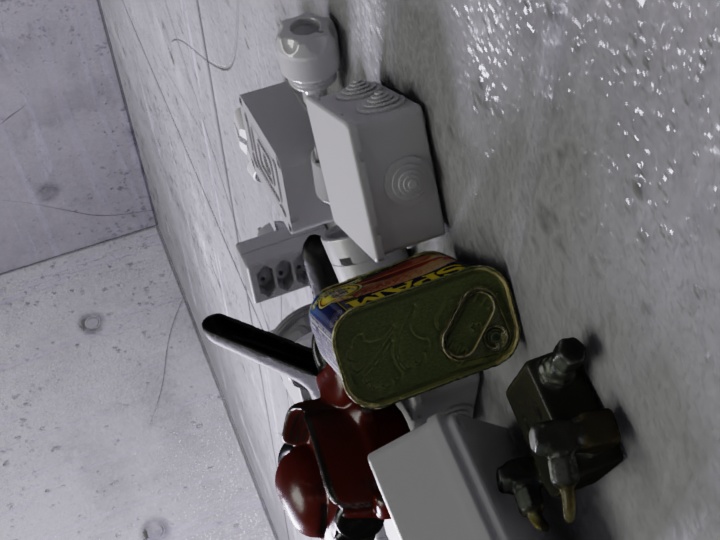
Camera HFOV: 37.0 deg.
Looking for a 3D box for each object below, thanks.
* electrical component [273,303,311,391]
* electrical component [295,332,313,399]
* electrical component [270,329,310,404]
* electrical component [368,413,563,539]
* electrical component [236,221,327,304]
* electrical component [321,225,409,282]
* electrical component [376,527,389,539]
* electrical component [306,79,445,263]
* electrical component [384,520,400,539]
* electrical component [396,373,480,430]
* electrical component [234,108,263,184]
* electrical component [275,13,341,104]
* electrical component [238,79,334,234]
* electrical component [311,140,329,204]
[{"bbox_3d":[-0.040,0.072,1.002,0.051,0.080,0.080,55,160,37],"label":"electrical component"},{"bbox_3d":[-0.016,0.071,0.898,0.051,0.080,0.080,66,168,-3],"label":"electrical component"},{"bbox_3d":[-0.049,0.106,1.138,0.113,0.057,0.078,-128,23,-57],"label":"electrical component"},{"bbox_3d":[0.066,0.142,0.598,0.109,0.056,0.108,27,-144,-61],"label":"electrical component"},{"bbox_3d":[-0.073,-0.020,0.999,0.075,0.083,0.047,-122,18,-45],"label":"electrical component"},{"bbox_3d":[0.006,-0.010,0.743,0.055,0.055,0.047,-148,37,-71],"label":"electrical component"},{"bbox_3d":[0.029,0.192,0.915,0.096,0.062,0.061,-121,18,-45],"label":"electrical component"},{"bbox_3d":[0.010,-0.064,0.660,0.099,0.048,0.099,-134,28,-63],"label":"electrical component"},{"bbox_3d":[0.064,0.181,0.748,0.150,0.062,0.089,-133,27,-62],"label":"electrical component"},{"bbox_3d":[0.039,0.065,0.720,0.099,0.048,0.099,90,158,-55],"label":"electrical component"},{"bbox_3d":[-0.077,-0.113,0.943,0.078,0.058,0.057,107,146,-69],"label":"electrical component"},{"bbox_3d":[-0.034,-0.143,0.748,0.062,0.043,0.043,83,163,-46],"label":"electrical component"},{"bbox_3d":[-0.048,-0.092,0.848,0.113,0.057,0.078,-122,18,-46],"label":"electrical component"},{"bbox_3d":[-0.015,-0.082,0.759,0.040,0.040,0.078,-122,19,-46],"label":"electrical component"}]
